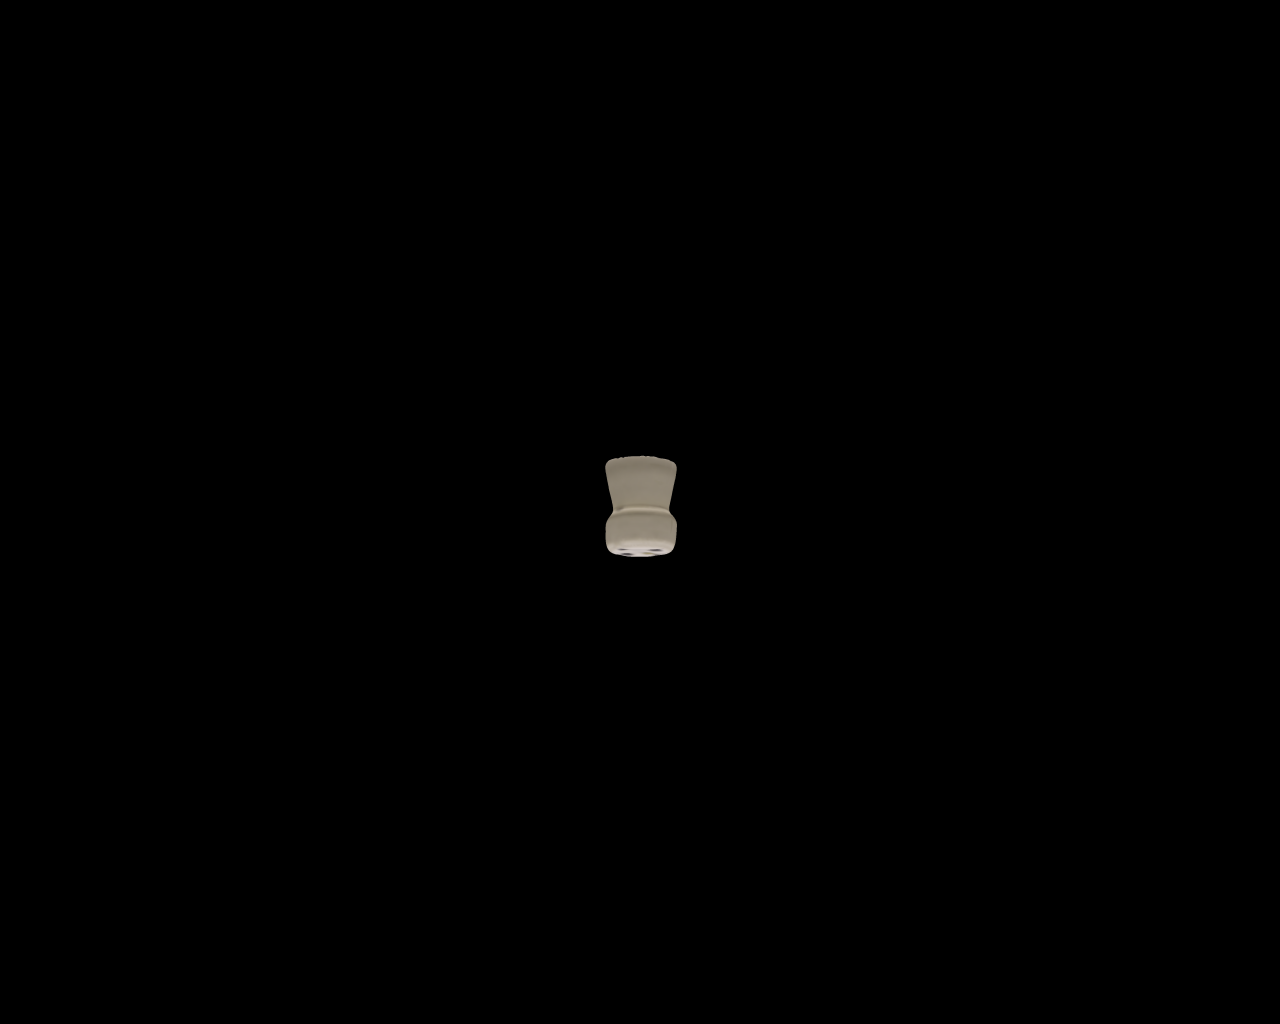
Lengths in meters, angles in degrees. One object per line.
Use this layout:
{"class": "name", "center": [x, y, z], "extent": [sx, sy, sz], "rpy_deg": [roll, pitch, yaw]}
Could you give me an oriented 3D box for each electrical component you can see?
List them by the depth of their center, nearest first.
{"class": "electrical component", "center": [0.001, -0.003, 0.650], "extent": [0.045, 0.055, 0.045], "rpy_deg": [0, -12, 0]}
